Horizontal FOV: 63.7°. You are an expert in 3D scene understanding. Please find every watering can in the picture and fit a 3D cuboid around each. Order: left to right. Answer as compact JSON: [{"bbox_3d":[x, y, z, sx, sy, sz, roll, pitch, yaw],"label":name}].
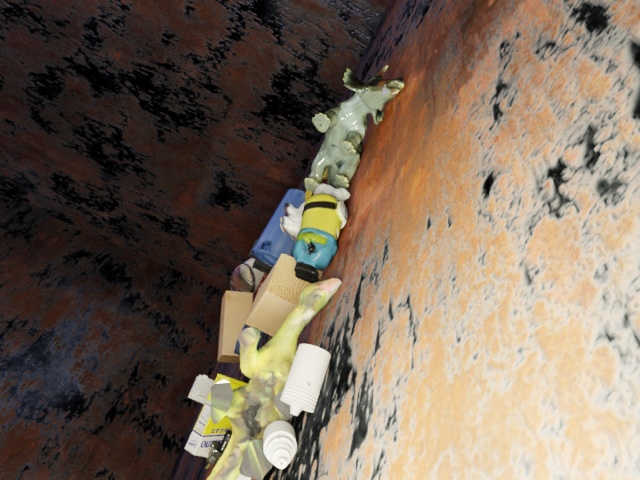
[{"bbox_3d":[-0.211,0.087,1.873,0.227,0.105,0.340,-28,-33,-48],"label":"watering can"}]

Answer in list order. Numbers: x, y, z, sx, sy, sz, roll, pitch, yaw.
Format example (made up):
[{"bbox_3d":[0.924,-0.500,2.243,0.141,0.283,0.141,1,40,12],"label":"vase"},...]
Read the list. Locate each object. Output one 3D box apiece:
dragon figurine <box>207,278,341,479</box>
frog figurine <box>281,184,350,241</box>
[{"bbox_3d":[-0.079,0.237,0.786,0.409,0.122,0.243,-63,-10,5],"label":"dragon figurine"},{"bbox_3d":[0.003,-0.057,1.123,0.158,0.122,0.139,-23,7,19],"label":"frog figurine"}]
